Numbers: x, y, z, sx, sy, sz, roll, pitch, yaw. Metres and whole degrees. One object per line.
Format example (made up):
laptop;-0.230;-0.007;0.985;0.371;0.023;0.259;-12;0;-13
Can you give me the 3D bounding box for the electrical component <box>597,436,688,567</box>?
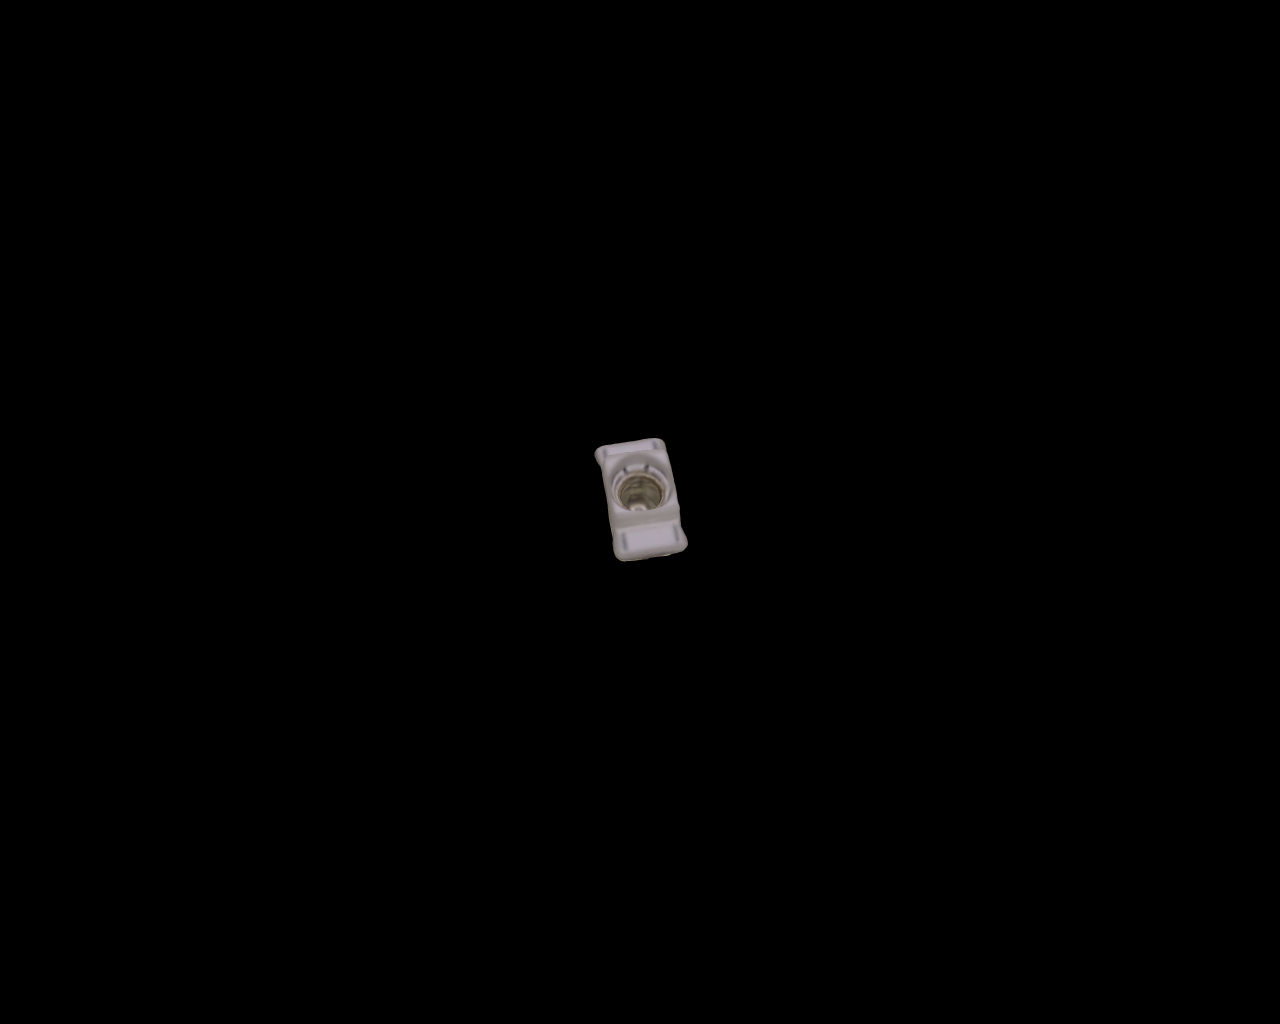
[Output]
electrical component;0.001;-0.003;0.650;0.042;0.081;0.063;-7;-32;-5
